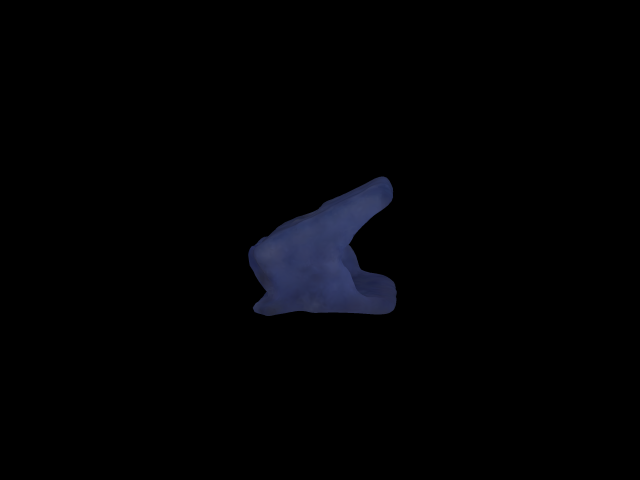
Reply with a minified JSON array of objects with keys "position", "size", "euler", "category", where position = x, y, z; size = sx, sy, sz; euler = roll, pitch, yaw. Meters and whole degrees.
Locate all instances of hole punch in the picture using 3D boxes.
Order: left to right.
[{"position":[0.004,0.001,0.400],"size":[0.101,0.091,0.109],"euler":[1,7,5],"category":"hole punch"}]
